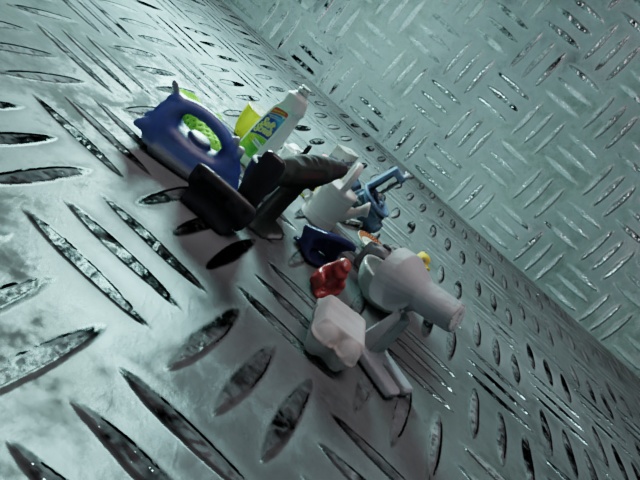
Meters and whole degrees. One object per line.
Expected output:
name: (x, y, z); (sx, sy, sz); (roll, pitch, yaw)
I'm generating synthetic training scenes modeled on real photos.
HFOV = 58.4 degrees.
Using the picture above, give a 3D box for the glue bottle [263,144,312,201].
glue bottle: (-0.074, -0.161, 1.370); (0.037, 0.173, 0.078); (46, 19, 15)

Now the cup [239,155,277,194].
cup: (-0.140, -0.125, 1.285); (0.092, 0.095, 0.117); (36, 20, -16)

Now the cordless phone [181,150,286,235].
cordless phone: (-0.159, -0.116, 1.089); (0.148, 0.185, 0.094); (40, 19, -5)

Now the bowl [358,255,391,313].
bowl: (0.146, 0.117, 1.343); (0.168, 0.074, 0.167); (36, 20, -15)

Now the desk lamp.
desk lamp: (0.158, 0.151, 1.079); (0.118, 0.213, 0.202); (13, 34, -55)

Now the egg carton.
egg carton: (0.028, 0.165, 1.019); (0.107, 0.069, 0.150); (38, 19, -9)

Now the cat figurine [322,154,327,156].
cat figurine: (0.034, -0.198, 1.747); (0.067, 0.117, 0.127); (21, 28, -46)

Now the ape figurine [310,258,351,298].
ape figurine: (0.027, 0.074, 1.180); (0.078, 0.092, 0.076); (34, 20, -22)

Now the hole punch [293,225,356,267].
hole punch: (0.012, 0.005, 1.303); (0.109, 0.091, 0.101); (25, 25, -41)

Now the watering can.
watering can: (0.054, -0.119, 1.496); (0.173, 0.194, 0.100); (31, 21, -28)

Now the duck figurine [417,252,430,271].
duck figurine: (0.287, 0.071, 1.699); (0.078, 0.086, 0.104); (23, 26, -42)

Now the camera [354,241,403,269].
camera: (0.184, 0.076, 1.464); (0.144, 0.100, 0.136); (24, 25, -41)

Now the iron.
iron: (-0.243, -0.203, 1.183); (0.259, 0.141, 0.118); (36, 20, -16)

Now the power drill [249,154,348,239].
power drill: (-0.057, -0.100, 1.216); (0.075, 0.208, 0.230); (49, 20, 20)

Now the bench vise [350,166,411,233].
bench vise: (0.155, -0.156, 1.733); (0.207, 0.219, 0.121); (40, 19, -4)
